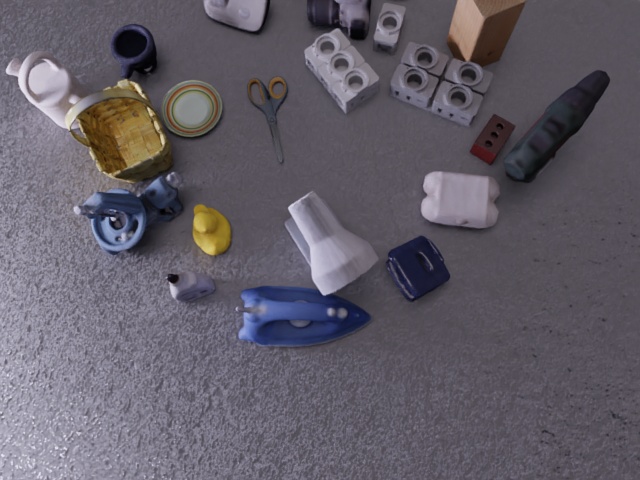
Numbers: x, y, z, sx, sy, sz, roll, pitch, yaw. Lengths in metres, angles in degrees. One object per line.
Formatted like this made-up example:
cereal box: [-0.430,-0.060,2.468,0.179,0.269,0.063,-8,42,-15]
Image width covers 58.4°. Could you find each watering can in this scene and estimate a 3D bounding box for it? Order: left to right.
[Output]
watering can: [-0.553,-0.312,1.166,0.172,0.194,0.101,6,78,5]

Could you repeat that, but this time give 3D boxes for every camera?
camera: [0.043,-0.519,1.227,0.136,0.101,0.143,3,78,4]

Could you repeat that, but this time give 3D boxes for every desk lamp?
desk lamp: [0.010,0.004,1.055,0.118,0.213,0.203,-34,78,-4]

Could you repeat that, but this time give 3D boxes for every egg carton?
egg carton: [0.277,-0.079,1.132,0.150,0.069,0.107,5,78,5]

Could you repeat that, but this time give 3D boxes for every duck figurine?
duck figurine: [-0.222,-0.024,1.139,0.077,0.086,0.104,-22,77,-2]

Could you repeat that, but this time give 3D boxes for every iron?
iron: [-0.029,0.137,1.064,0.258,0.141,0.119,0,77,3]

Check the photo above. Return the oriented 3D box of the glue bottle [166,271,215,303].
glue bottle: [-0.253,0.082,1.073,0.078,0.173,0.037,-20,77,-1]

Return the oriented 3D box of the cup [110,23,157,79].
cup: [-0.389,-0.386,1.224,0.091,0.095,0.118,9,78,5]

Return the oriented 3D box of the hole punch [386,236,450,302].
hole punch: [0.188,0.050,1.097,0.101,0.091,0.108,-31,77,-4]

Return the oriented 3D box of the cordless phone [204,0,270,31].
cordless phone: [-0.184,-0.534,1.199,0.147,0.185,0.094,18,79,7]

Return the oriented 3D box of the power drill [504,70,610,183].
power drill: [0.426,-0.194,1.078,0.075,0.208,0.230,42,83,11]

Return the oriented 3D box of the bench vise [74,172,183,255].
bench vise: [-0.368,-0.073,1.090,0.121,0.220,0.207,33,81,10]
